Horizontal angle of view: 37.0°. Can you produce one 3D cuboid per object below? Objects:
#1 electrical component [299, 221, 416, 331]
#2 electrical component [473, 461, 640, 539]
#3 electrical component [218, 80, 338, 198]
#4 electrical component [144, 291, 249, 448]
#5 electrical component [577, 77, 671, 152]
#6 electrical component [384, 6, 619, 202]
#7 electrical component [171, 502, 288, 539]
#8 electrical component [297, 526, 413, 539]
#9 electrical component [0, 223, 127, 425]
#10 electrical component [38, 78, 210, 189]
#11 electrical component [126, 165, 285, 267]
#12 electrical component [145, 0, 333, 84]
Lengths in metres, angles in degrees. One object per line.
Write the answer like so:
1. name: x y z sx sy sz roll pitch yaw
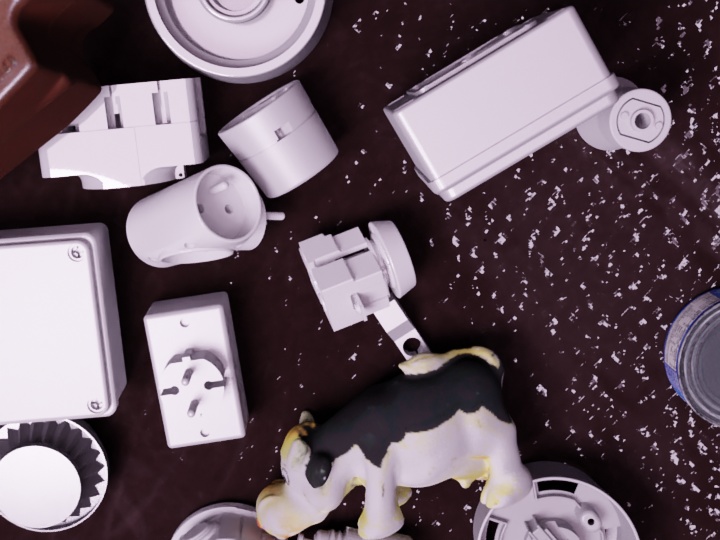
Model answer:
1. electrical component: 0.000 0.000 0.634 0.055 0.066 0.048 -22 137 -6
2. electrical component: 0.120 0.171 0.670 0.099 0.064 0.099 -1 102 -3
3. electrical component: -0.045 -0.074 0.617 0.055 0.055 0.047 -33 105 4
4. electrical component: -0.097 0.063 0.631 0.047 0.075 0.083 -9 102 -1
5. electrical component: 0.152 -0.088 0.617 0.044 0.065 0.044 -1 102 -3
6. electrical component: 0.073 -0.092 0.590 0.109 0.108 0.056 -31 99 4
7. electrical component: -0.083 0.191 0.671 0.080 0.051 0.080 -1 102 -3
8. electrical component: -0.002 0.181 0.678 0.078 0.040 0.040 15 101 -5
9. electrical component: -0.199 0.031 0.630 0.109 0.056 0.108 -4 102 -2
10. electrical component: -0.134 -0.077 0.613 0.089 0.050 0.055 -5 101 -2
11. electrical component: -0.081 -0.029 0.619 0.079 0.077 0.044 -1 81 -40
12. electrical component: -0.068 -0.156 0.594 0.108 0.060 0.108 -1 102 -3
